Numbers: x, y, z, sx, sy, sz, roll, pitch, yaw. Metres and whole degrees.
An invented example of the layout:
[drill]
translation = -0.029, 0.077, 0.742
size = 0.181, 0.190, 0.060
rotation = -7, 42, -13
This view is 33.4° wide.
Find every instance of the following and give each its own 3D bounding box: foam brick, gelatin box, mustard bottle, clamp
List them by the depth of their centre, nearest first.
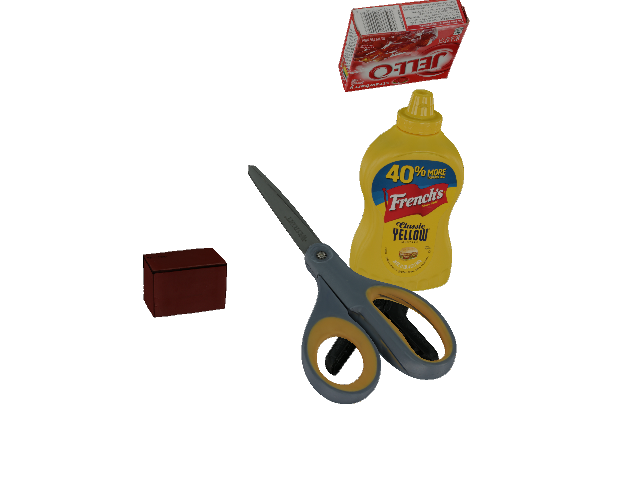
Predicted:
[gelatin box]
translation = 0.063, -0.151, 0.830
size = 0.089, 0.030, 0.073
rotation = -9, -24, -12
[mustard bottle]
translation = 0.083, -0.047, 0.992
size = 0.096, 0.192, 0.058
rotation = 2, 27, -7
[foam brick]
translation = -0.140, 0.042, 1.101
size = 0.078, 0.051, 0.053
rotation = -6, 20, -19
[clamp]
translation = 0.073, 0.083, 1.185
size = 0.120, 0.171, 0.039
rotation = 7, -42, 2

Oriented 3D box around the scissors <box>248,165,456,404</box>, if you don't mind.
[scissors]
translation = -0.008, 0.027, 0.643
size = 0.096, 0.016, 0.202
rotation = -36, 57, -28
